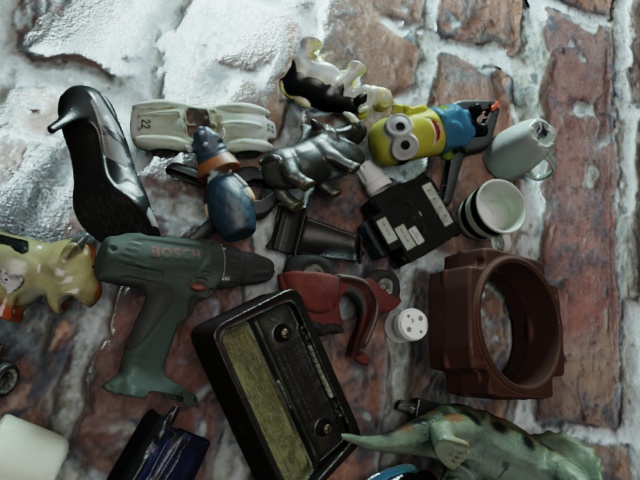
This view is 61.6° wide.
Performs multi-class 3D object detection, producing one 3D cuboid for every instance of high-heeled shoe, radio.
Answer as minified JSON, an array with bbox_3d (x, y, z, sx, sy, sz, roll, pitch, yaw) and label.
[{"bbox_3d":[-0.268,-0.084,0.715,0.086,0.145,0.248,-22,112,14],"label":"high-heeled shoe"},{"bbox_3d":[-0.048,0.181,0.649,0.131,0.073,0.229,-28,100,-37],"label":"radio"}]

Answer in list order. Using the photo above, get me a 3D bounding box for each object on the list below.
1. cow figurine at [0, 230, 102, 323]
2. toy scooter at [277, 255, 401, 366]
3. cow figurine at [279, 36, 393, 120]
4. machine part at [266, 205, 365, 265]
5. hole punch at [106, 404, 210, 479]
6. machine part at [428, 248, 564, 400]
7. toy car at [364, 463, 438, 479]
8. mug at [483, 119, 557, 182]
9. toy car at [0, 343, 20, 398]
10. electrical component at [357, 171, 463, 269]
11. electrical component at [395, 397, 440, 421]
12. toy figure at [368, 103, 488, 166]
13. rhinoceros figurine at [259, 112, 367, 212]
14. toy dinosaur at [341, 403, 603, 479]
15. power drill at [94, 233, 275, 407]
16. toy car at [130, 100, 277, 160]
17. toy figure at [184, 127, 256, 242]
[{"bbox_3d":[-0.354,0.031,0.635,0.195,0.085,0.127,24,76,-8],"label":"cow figurine"},{"bbox_3d":[0.026,0.098,0.732,0.184,0.075,0.135,11,72,-18],"label":"toy scooter"},{"bbox_3d":[0.026,-0.226,0.821,0.167,0.068,0.098,29,75,-4],"label":"cow figurine"},{"bbox_3d":[-0.002,-0.002,0.768,0.139,0.039,0.084,17,66,-6],"label":"machine part"},{"bbox_3d":[-0.179,0.264,0.609,0.092,0.116,0.142,36,69,-13],"label":"hole punch"},{"bbox_3d":[0.252,0.120,0.757,0.201,0.087,0.201,13,70,-31],"label":"machine part"},{"bbox_3d":[0.118,0.369,0.666,0.109,0.162,0.102,-14,124,-26],"label":"toy car"},{"bbox_3d":[0.335,-0.141,0.868,0.109,0.107,0.081,43,70,0],"label":"mug"},{"bbox_3d":[-0.401,0.206,0.582,0.089,0.053,0.202,11,68,18],"label":"toy car"},{"bbox_3d":[0.126,-0.026,0.803,0.134,0.058,0.115,-25,82,-20],"label":"electrical component"},{"bbox_3d":[0.145,0.256,0.750,0.094,0.021,0.063,20,71,-15],"label":"electrical component"},{"bbox_3d":[0.159,-0.156,0.805,0.180,0.089,0.082,-16,69,-21],"label":"toy figure"},{"bbox_3d":[-0.002,-0.117,0.769,0.190,0.073,0.112,-31,72,-33],"label":"rhinoceros figurine"},{"bbox_3d":[0.216,0.278,0.693,0.405,0.192,0.131,28,96,-3],"label":"toy dinosaur"},{"bbox_3d":[-0.167,0.096,0.662,0.232,0.086,0.207,18,78,-32],"label":"power drill"},{"bbox_3d":[-0.160,-0.155,0.753,0.202,0.056,0.073,-2,76,-17],"label":"toy car"},{"bbox_3d":[-0.129,-0.074,0.700,0.064,0.058,0.154,-15,76,-25],"label":"toy figure"}]
